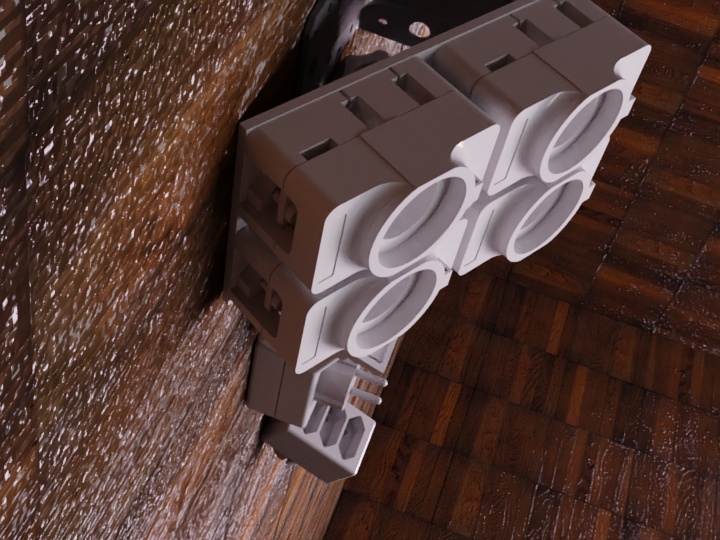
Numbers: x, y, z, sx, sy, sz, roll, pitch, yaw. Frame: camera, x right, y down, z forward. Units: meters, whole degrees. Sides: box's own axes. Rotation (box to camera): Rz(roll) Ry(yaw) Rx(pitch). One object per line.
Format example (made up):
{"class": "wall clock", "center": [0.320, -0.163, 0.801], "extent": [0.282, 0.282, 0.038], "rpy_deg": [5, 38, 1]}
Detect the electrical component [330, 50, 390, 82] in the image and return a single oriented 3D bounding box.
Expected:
{"class": "electrical component", "center": [0.004, -0.080, 0.555], "extent": [0.062, 0.043, 0.043], "rpy_deg": [103, 9, -63]}

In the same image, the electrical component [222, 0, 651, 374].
{"class": "electrical component", "center": [0.037, -0.041, 0.467], "extent": [0.186, 0.060, 0.105], "rpy_deg": [-30, 152, -30]}

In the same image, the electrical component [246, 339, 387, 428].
{"class": "electrical component", "center": [-0.022, 0.059, 0.637], "extent": [0.065, 0.077, 0.047], "rpy_deg": [105, 7, -48]}

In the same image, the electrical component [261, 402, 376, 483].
{"class": "electrical component", "center": [-0.041, 0.123, 0.800], "extent": [0.077, 0.066, 0.047], "rpy_deg": [-30, -151, 49]}

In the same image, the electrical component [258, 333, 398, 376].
{"class": "electrical component", "center": [-0.007, -0.008, 0.591], "extent": [0.063, 0.079, 0.121], "rpy_deg": [-39, -158, 53]}
